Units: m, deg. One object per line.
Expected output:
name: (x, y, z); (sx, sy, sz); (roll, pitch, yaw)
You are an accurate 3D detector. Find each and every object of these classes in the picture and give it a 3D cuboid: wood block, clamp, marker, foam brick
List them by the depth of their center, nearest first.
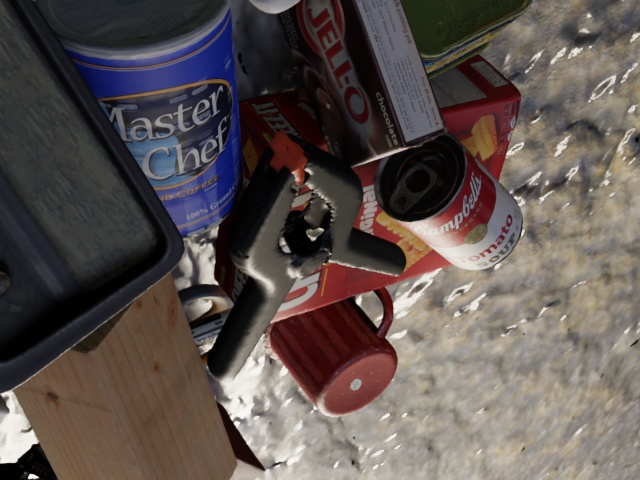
clamp: (-0.005, 0.001, 0.694); (0.164, 0.036, 0.210); (-28, 150, -21)
wood block: (-0.135, 0.111, 0.725); (0.090, 0.091, 0.206); (-57, 146, -41)
clamp: (-0.213, 0.175, 0.794); (0.120, 0.039, 0.172); (-40, 153, -40)
marker: (-0.114, 0.079, 0.801); (0.121, 0.020, 0.020); (-21, 141, -4)
foam brick: (-0.095, 0.176, 0.895); (0.053, 0.078, 0.051); (-43, 145, 4)

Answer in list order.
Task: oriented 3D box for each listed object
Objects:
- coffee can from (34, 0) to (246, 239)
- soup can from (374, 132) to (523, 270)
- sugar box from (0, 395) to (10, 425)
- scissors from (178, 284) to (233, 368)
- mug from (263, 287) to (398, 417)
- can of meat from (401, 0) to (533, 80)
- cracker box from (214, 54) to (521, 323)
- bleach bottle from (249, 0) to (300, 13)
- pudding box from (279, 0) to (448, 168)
coffee can: (-0.097, -0.082, 0.606); (0.102, 0.103, 0.140); (-24, 141, -21)
soup can: (0.090, -0.026, 0.736); (0.068, 0.069, 0.102); (-46, 142, 8)
sugar box: (-0.300, 0.163, 0.730); (0.093, 0.048, 0.176); (22, 109, -50)
scissors: (-0.047, 0.037, 0.844); (0.201, 0.016, 0.096); (-36, 143, -6)
mug: (0.019, 0.085, 0.896); (0.117, 0.082, 0.093); (-51, 142, 13)
can of meat: (0.080, -0.145, 0.701); (0.102, 0.057, 0.084); (-30, -179, -14)
cracker box: (0.035, -0.037, 0.793); (0.213, 0.072, 0.164); (-17, 137, -28)
bleach bottle: (-0.061, -0.226, 0.525); (0.102, 0.068, 0.250); (-36, 140, 10)
pudding box: (0.024, -0.105, 0.657); (0.039, 0.113, 0.090); (-25, -175, -25)
